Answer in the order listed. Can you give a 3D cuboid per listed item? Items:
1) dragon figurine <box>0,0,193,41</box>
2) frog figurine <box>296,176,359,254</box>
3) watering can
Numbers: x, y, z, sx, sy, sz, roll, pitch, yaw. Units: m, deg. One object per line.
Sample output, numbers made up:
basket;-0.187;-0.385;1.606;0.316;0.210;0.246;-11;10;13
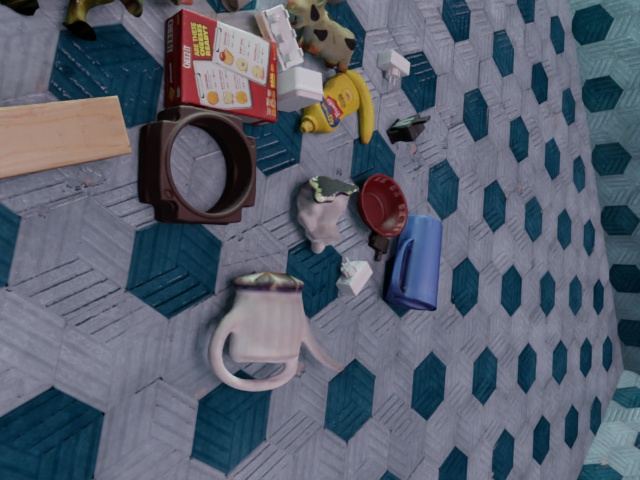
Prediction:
dragon figurine;-0.374;-0.450;0.767;0.407;0.121;0.247;20;61;-35
frog figurine;0.003;-0.058;1.144;0.140;0.123;0.156;-39;153;-48
watering can;-0.072;0.179;1.029;0.347;0.104;0.226;9;81;-45
